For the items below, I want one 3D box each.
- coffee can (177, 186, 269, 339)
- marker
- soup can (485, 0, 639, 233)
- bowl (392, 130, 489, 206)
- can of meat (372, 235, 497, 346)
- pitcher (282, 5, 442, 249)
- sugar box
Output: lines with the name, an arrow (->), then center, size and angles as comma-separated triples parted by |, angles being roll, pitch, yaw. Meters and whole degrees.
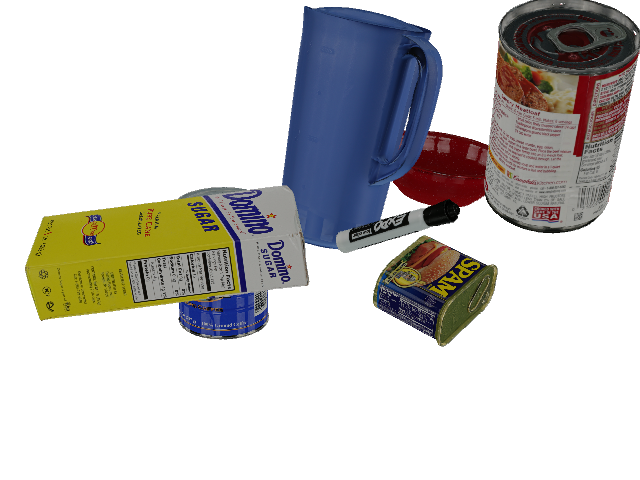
coffee can -> -0.108, 0.024, 1.180 | 0.103, 0.140, 0.103 | 1, 23, -1
marker -> 0.063, -0.011, 0.876 | 0.121, 0.020, 0.020 | -17, -11, 40
soup can -> 0.121, -0.063, 0.546 | 0.068, 0.102, 0.068 | -1, 42, 1
bowl -> 0.143, -0.082, 1.281 | 0.162, 0.055, 0.162 | 7, 23, -3
can of meat -> 0.114, 0.047, 1.068 | 0.084, 0.057, 0.101 | 27, 44, 29
pitcher -> 0.034, -0.115, 1.111 | 0.145, 0.243, 0.149 | 10, 16, -2
sugar box -> -0.100, 0.005, 0.713 | 0.176, 0.048, 0.093 | -10, 24, -3
